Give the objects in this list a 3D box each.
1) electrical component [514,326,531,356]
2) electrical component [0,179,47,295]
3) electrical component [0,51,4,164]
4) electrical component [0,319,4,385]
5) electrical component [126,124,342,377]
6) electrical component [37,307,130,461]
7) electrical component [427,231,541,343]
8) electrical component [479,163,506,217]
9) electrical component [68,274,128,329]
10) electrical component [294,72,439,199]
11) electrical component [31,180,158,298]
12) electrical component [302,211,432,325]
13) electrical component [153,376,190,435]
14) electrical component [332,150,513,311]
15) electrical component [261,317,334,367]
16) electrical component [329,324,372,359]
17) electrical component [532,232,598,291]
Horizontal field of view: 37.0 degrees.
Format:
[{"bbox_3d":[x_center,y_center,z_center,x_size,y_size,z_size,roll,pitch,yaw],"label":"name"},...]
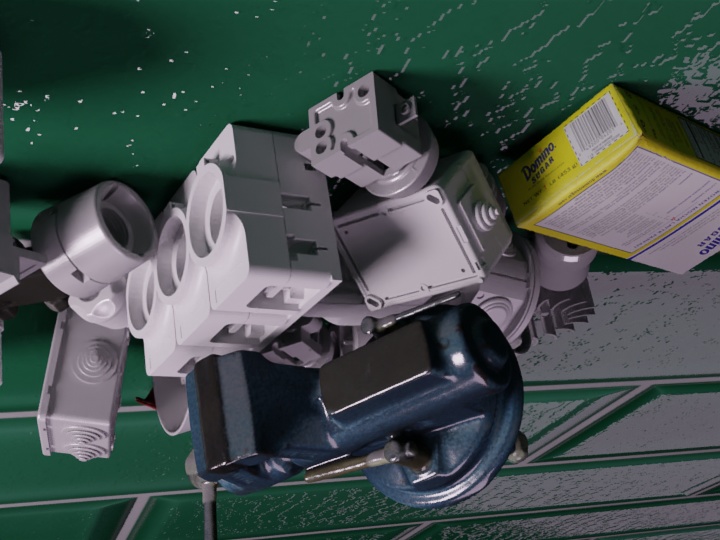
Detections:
[{"bbox_3d":[0.098,0.063,0.894,0.043,0.043,0.081,11,149,-39],"label":"electrical component"},{"bbox_3d":[-0.211,-0.019,0.564,0.042,0.063,0.081,-24,153,32],"label":"electrical component"},{"bbox_3d":[-0.204,-0.068,0.456,0.096,0.061,0.061,-14,156,11],"label":"electrical component"},{"bbox_3d":[-0.304,0.047,0.688,0.109,0.056,0.108,-14,156,10],"label":"electrical component"},{"bbox_3d":[-0.079,-0.005,0.612,0.062,0.089,0.150,5,152,-31],"label":"electrical component"},{"bbox_3d":[-0.191,0.079,0.752,0.048,0.099,0.099,9,153,-9],"label":"electrical component"},{"bbox_3d":[0.079,0.009,0.721,0.051,0.080,0.080,13,149,-30],"label":"electrical component"},{"bbox_3d":[0.069,-0.038,0.655,0.040,0.040,0.078,-8,152,-3],"label":"electrical component"},{"bbox_3d":[-0.154,0.017,0.694,0.043,0.043,0.062,-19,156,22],"label":"electrical component"},{"bbox_3d":[0.009,-0.067,0.563,0.066,0.048,0.055,-25,144,32],"label":"electrical component"},{"bbox_3d":[-0.147,-0.019,0.603,0.047,0.055,0.055,-25,152,24],"label":"electrical component"},{"bbox_3d":[0.000,0.000,0.699,0.095,0.053,0.059,2,154,-25],"label":"electrical component"},{"bbox_3d":[-0.110,0.060,0.741,0.064,0.099,0.099,-9,157,-16],"label":"electrical component"},{"bbox_3d":[0.041,-0.026,0.615,0.096,0.061,0.061,-16,-159,35],"label":"electrical component"},{"bbox_3d":[-0.051,0.054,0.815,0.066,0.048,0.055,-19,147,21],"label":"electrical component"},{"bbox_3d":[0.015,0.066,0.856,0.074,0.052,0.138,-2,156,-16],"label":"electrical component"},{"bbox_3d":[0.137,-0.016,0.726,0.045,0.045,0.055,-8,156,-3],"label":"electrical component"}]
